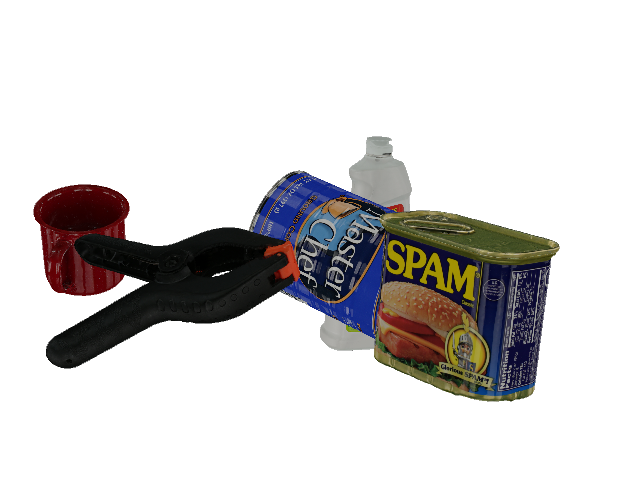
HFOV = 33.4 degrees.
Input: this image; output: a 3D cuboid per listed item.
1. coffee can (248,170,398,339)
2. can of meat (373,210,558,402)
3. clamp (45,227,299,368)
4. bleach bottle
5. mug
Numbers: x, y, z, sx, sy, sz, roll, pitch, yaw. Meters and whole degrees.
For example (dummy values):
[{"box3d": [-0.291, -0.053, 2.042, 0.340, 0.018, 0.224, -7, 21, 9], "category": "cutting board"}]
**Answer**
[{"box3d": [0.024, 0.015, 0.876, 0.140, 0.103, 0.102, 25, 12, 26], "category": "coffee can"}, {"box3d": [0.076, 0.034, 0.591, 0.057, 0.084, 0.102, -6, 17, -39], "category": "can of meat"}, {"box3d": [-0.102, 0.035, 0.712, 0.172, 0.120, 0.039, -6, -43, 17], "category": "clamp"}, {"box3d": [0.056, 0.002, 1.272, 0.102, 0.251, 0.068, -3, 16, -17], "category": "bleach bottle"}, {"box3d": [-0.240, 0.008, 1.062, 0.093, 0.081, 0.117, 9, 33, 7], "category": "mug"}]
